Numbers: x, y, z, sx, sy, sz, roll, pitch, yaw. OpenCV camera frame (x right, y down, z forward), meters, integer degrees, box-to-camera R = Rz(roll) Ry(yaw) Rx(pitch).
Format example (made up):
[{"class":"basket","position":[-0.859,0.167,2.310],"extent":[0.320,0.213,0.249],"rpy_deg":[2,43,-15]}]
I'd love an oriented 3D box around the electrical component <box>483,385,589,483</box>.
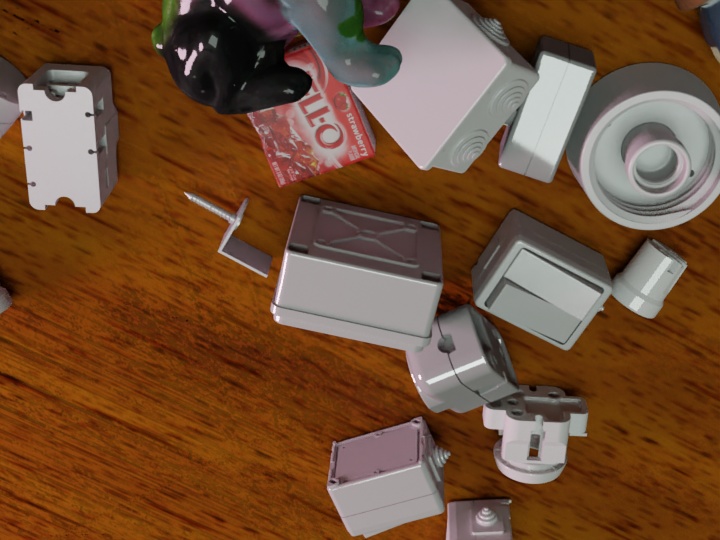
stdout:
[{"class":"electrical component","position":[0.134,0.128,0.835],"extent":[0.078,0.058,0.057],"rpy_deg":[3,114,1]}]

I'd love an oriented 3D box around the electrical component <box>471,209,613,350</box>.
[{"class":"electrical component","position":[0.136,0.012,0.773],"extent":[0.096,0.061,0.061],"rpy_deg":[26,116,-10]}]

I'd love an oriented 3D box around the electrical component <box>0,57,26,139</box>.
[{"class":"electrical component","position":[-0.276,-0.157,0.717],"extent":[0.138,0.052,0.074],"rpy_deg":[41,112,-16]}]

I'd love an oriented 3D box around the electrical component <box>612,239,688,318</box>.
[{"class":"electrical component","position":[0.209,0.005,0.778],"extent":[0.040,0.040,0.046],"rpy_deg":[27,111,-10]}]

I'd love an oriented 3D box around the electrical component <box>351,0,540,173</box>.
[{"class":"electrical component","position":[0.055,-0.121,0.693],"extent":[0.048,0.099,0.099],"rpy_deg":[6,130,-51]}]

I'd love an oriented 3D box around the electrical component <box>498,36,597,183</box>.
[{"class":"electrical component","position":[0.107,-0.113,0.719],"extent":[0.076,0.047,0.083],"rpy_deg":[18,117,0]}]

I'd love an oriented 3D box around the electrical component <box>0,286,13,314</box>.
[{"class":"electrical component","position":[-0.292,0.014,0.813],"extent":[0.040,0.040,0.046],"rpy_deg":[-21,108,14]}]

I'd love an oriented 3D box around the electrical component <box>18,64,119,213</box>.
[{"class":"electrical component","position":[-0.199,-0.093,0.743],"extent":[0.050,0.055,0.089],"rpy_deg":[4,117,2]}]

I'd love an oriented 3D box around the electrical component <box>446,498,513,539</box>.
[{"class":"electrical component","position":[0.098,0.234,0.888],"extent":[0.061,0.061,0.096],"rpy_deg":[-4,117,6]}]

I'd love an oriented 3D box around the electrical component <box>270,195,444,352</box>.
[{"class":"electrical component","position":[0.000,0.000,0.749],"extent":[0.109,0.108,0.056],"rpy_deg":[12,114,-3]}]

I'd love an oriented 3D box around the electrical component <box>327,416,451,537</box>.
[{"class":"electrical component","position":[0.029,0.166,0.858],"extent":[0.096,0.061,0.061],"rpy_deg":[-18,115,12]}]

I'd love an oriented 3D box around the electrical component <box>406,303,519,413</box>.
[{"class":"electrical component","position":[0.072,0.068,0.788],"extent":[0.059,0.053,0.095],"rpy_deg":[-24,155,15]}]

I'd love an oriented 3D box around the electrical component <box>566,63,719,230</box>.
[{"class":"electrical component","position":[0.196,-0.078,0.723],"extent":[0.108,0.060,0.108],"rpy_deg":[1,117,3]}]
